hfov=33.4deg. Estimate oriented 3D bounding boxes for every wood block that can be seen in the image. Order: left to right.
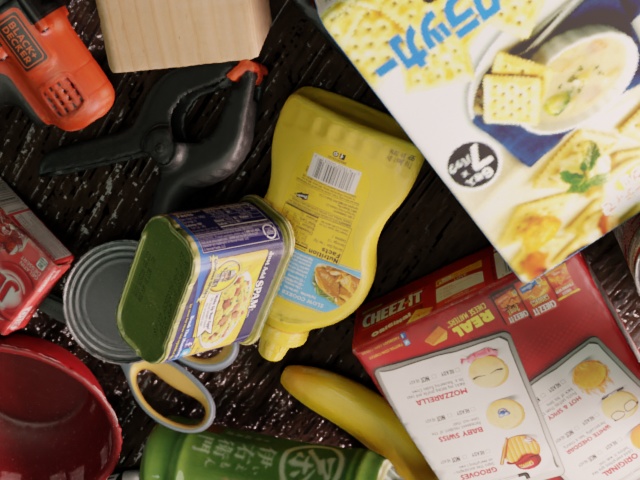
[{"bbox_3d":[-0.088,-0.210,0.611,0.090,0.090,0.206,-5,115,7],"label":"wood block"}]

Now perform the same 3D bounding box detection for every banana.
[{"bbox_3d":[0.049,0.160,0.799,0.070,0.037,0.197,-29,109,14],"label":"banana"}]

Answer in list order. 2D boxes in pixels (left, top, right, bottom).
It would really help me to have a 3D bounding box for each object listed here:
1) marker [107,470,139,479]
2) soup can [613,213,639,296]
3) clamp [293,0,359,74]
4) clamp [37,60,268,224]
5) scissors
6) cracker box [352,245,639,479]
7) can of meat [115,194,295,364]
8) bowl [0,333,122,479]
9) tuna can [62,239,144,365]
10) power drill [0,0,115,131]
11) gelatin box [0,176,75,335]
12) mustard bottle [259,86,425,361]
[{"bbox_3d":[-0.171,0.193,0.843,0.121,0.020,0.020,-8,114,9],"label":"marker"},{"bbox_3d":[0.223,-0.003,0.673,0.068,0.102,0.068,2,115,4],"label":"soup can"},{"bbox_3d":[0.087,-0.140,0.658,0.210,0.036,0.165,20,113,-9],"label":"clamp"},{"bbox_3d":[-0.108,-0.062,0.703,0.120,0.039,0.171,39,100,6],"label":"clamp"},{"bbox_3d":[-0.143,0.055,0.774,0.202,0.016,0.096,43,84,4],"label":"scissors"},{"bbox_3d":[0.145,0.109,0.749,0.164,0.072,0.213,-27,111,17],"label":"cracker box"},{"bbox_3d":[-0.074,0.026,0.680,0.057,0.083,0.102,40,123,30],"label":"can of meat"},{"bbox_3d":[-0.222,0.123,0.788,0.162,0.055,0.162,2,124,2],"label":"bowl"},{"bbox_3d":[-0.134,0.043,0.745,0.086,0.034,0.086,0,89,0],"label":"tuna can"},{"bbox_3d":[-0.252,-0.119,0.686,0.188,0.057,0.184,-29,106,18],"label":"power drill"},{"bbox_3d":[-0.223,0.010,0.741,0.089,0.030,0.073,46,113,9],"label":"gelatin box"},{"bbox_3d":[-0.005,0.001,0.718,0.096,0.058,0.192,23,115,5],"label":"mustard bottle"}]
